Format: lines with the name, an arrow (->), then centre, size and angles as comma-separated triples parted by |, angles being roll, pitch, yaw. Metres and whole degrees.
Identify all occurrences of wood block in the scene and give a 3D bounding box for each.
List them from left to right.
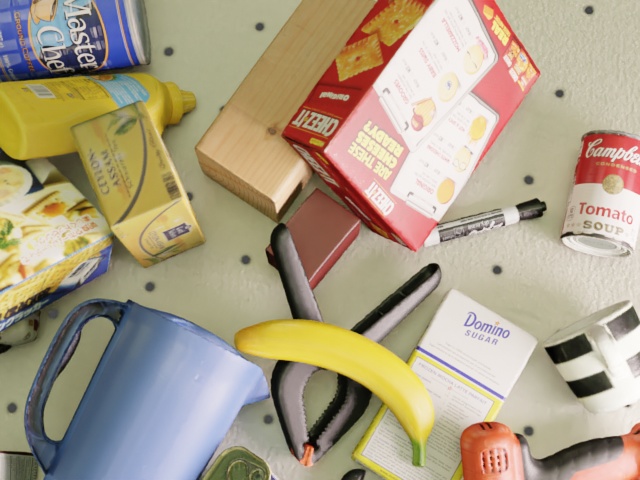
wood block -> -0.018, -0.132, 0.991 | 0.091, 0.090, 0.206 | 34, 80, 7

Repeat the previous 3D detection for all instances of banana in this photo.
banana -> 0.025, 0.112, 0.899 | 0.198, 0.037, 0.069 | 34, 70, -4

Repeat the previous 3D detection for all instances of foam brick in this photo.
foam brick -> -0.006, 0.001, 0.980 | 0.053, 0.051, 0.078 | 39, 81, 10

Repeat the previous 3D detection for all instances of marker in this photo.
marker -> 0.153, -0.017, 0.997 | 0.121, 0.020, 0.020 | -15, 77, -2

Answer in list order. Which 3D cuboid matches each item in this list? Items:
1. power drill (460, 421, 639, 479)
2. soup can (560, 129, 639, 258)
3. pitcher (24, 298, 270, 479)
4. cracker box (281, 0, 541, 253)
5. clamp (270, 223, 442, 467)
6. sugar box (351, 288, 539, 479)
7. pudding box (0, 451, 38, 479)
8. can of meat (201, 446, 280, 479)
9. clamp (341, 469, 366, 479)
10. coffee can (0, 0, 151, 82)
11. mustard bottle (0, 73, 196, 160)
power drill -> 0.215, 0.234, 0.906 | 0.187, 0.057, 0.184 | -9, 100, -7
soup can -> 0.263, -0.041, 0.976 | 0.068, 0.068, 0.102 | 14, 79, 4
pitcher -> -0.168, 0.176, 0.905 | 0.149, 0.145, 0.243 | 24, 81, 29
cracker box -> 0.085, -0.124, 0.951 | 0.072, 0.164, 0.213 | 26, 76, 47
clamp -> 0.020, 0.097, 0.947 | 0.164, 0.036, 0.210 | 7, 95, -19
sugar box -> 0.110, 0.141, 0.949 | 0.093, 0.048, 0.176 | 31, 78, 6
pudding box -> -0.278, 0.223, 0.905 | 0.039, 0.113, 0.090 | 0, 77, 5
can of meat -> -0.068, 0.238, 0.901 | 0.058, 0.084, 0.102 | 24, 70, 37
clamp -> -0.002, 0.280, 0.925 | 0.171, 0.039, 0.120 | -24, 63, -2
coffee can -> -0.238, -0.206, 1.005 | 0.140, 0.103, 0.103 | -9, 77, -1
mustard bottle -> -0.200, -0.119, 0.978 | 0.191, 0.058, 0.096 | -12, 34, -35
